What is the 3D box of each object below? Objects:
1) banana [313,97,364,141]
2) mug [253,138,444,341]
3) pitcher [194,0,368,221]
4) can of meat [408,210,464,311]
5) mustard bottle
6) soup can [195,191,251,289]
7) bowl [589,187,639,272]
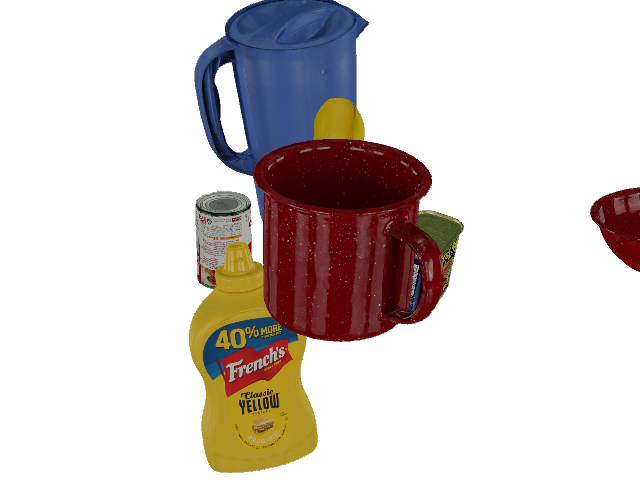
[{"bbox_3d":[0.009,-0.078,0.838,0.037,0.070,0.197,24,24,-8],"label":"banana"},{"bbox_3d":[0.019,0.005,0.565,0.093,0.081,0.117,-24,37,-39],"label":"mug"},{"bbox_3d":[-0.032,-0.122,1.125,0.149,0.243,0.144,8,37,18],"label":"pitcher"},{"bbox_3d":[0.113,0.028,1.181,0.057,0.084,0.102,19,33,18],"label":"can of meat"},{"bbox_3d":[-0.058,0.094,0.882,0.096,0.191,0.058,-9,19,-10],"label":"mustard bottle"},{"bbox_3d":[-0.117,-0.001,1.291,0.068,0.102,0.068,1,26,-1],"label":"soup can"},{"bbox_3d":[0.361,-0.005,1.104,0.162,0.055,0.162,-3,23,1],"label":"bowl"}]
